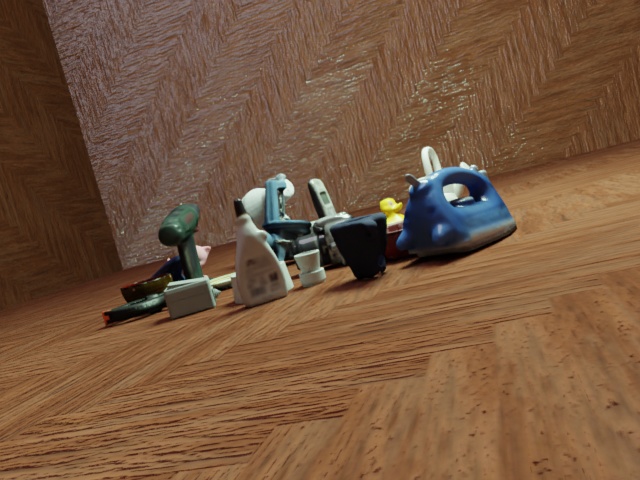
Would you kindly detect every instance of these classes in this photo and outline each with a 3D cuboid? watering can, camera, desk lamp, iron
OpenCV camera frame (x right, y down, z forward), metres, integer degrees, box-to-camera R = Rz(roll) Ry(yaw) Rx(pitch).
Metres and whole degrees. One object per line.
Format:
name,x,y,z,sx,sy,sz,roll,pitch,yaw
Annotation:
watering can,0.322,-0.159,1.546,0.172,0.194,0.101,-14,5,11
camera,0.011,0.004,1.156,0.137,0.101,0.143,-15,5,-1
desk lamp,-0.114,-0.055,1.579,0.118,0.213,0.202,-19,6,-40
iron,0.234,-0.060,0.949,0.259,0.141,0.118,-19,6,-39

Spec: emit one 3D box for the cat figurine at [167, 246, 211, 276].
cat figurine,-0.352,0.062,1.536,0.127,0.118,0.067,-14,5,15

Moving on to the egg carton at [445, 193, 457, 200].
egg carton,0.281,-0.071,1.391,0.107,0.069,0.150,-15,4,0

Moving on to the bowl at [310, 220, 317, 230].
bowl,0.008,-0.019,1.627,0.167,0.075,0.167,-15,4,1

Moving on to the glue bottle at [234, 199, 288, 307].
glue bottle,-0.109,0.017,0.927,0.078,0.173,0.037,-16,5,-16

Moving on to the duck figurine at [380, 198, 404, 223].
duck figurine,0.191,-0.072,1.598,0.104,0.086,0.078,-12,5,33

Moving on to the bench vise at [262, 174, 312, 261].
bench vise,-0.102,-0.044,1.363,0.121,0.220,0.208,-12,5,29

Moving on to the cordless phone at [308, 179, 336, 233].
cordless phone,0.033,-0.065,1.395,0.094,0.185,0.148,-13,5,25

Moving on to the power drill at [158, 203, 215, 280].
power drill,-0.307,0.018,1.350,0.075,0.208,0.230,-15,5,4

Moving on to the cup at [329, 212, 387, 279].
cup,0.073,0.012,0.889,0.092,0.095,0.117,-16,5,-13

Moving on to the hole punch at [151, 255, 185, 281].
hole punch,-0.376,0.092,1.416,0.101,0.091,0.109,-14,5,16
